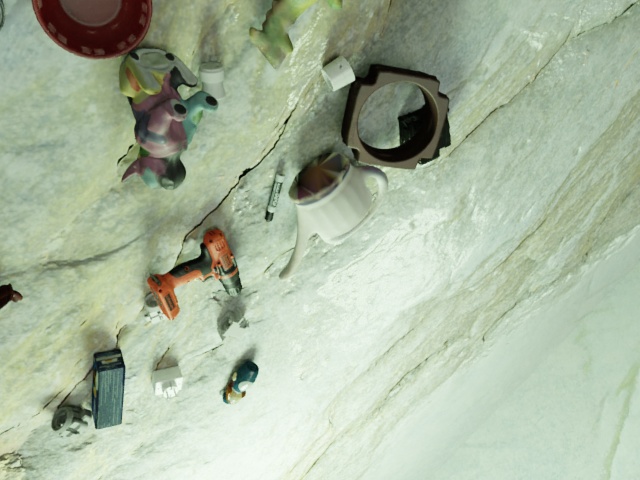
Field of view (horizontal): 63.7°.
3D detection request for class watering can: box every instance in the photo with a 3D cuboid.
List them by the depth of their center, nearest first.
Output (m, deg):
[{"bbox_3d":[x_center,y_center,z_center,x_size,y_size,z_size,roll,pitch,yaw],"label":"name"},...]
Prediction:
[{"bbox_3d":[0.004,-0.059,1.164,0.106,0.348,0.220,49,-2,46],"label":"watering can"}]

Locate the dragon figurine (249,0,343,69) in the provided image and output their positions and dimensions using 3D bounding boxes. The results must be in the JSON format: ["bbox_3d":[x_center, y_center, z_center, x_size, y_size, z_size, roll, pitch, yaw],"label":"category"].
[{"bbox_3d":[-0.042,-0.481,0.824,0.243,0.401,0.125,-7,35,-18],"label":"dragon figurine"}]
